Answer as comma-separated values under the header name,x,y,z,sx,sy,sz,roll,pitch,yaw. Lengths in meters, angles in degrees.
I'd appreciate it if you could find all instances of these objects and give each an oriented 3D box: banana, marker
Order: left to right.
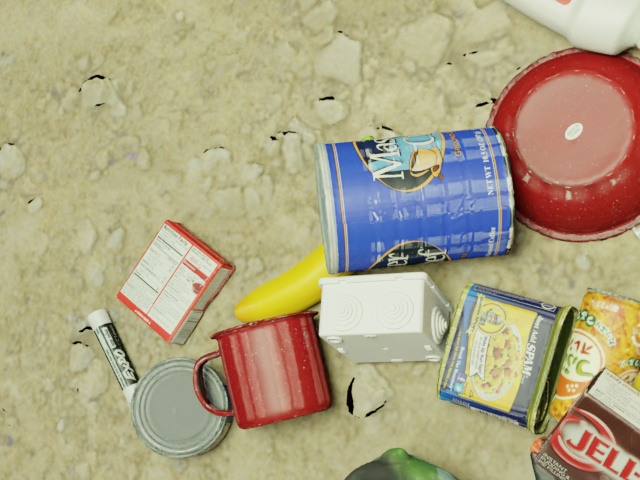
name,x,y,z,sx,sy,sz,roll,pitch,yaw
marker,-0.179,0.118,0.974,0.020,0.020,0.121,-34,71,13
banana,0.007,0.008,0.911,0.198,0.037,0.070,-51,49,5

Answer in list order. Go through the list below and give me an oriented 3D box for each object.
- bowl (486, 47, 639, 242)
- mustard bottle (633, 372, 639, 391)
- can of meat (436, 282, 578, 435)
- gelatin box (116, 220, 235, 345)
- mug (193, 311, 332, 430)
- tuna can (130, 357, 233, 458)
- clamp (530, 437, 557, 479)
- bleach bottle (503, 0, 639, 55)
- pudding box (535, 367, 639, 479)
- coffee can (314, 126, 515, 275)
name,x,y,z,sx,sy,sz,roll,pitch,yaw
bowl,0.202,-0.081,0.835,0.162,0.055,0.162,-3,81,21
mustard bottle,0.285,0.038,0.761,0.058,0.096,0.191,24,91,25
can of meat,0.144,0.090,0.831,0.084,0.057,0.102,16,88,25
gelatin box,-0.130,0.038,0.961,0.073,0.030,0.089,37,96,24
mug,-0.049,0.112,0.884,0.117,0.093,0.081,-14,82,6
tuna can,-0.119,0.146,0.928,0.086,0.033,0.086,-2,78,7
clamp,0.245,0.216,0.782,0.165,0.036,0.210,-43,72,10
bleach bottle,0.182,-0.232,0.855,0.251,0.068,0.102,41,92,22
pudding box,0.216,0.153,0.734,0.113,0.039,0.090,35,138,15
coffee can,0.070,-0.031,0.829,0.140,0.103,0.103,-6,79,-2
